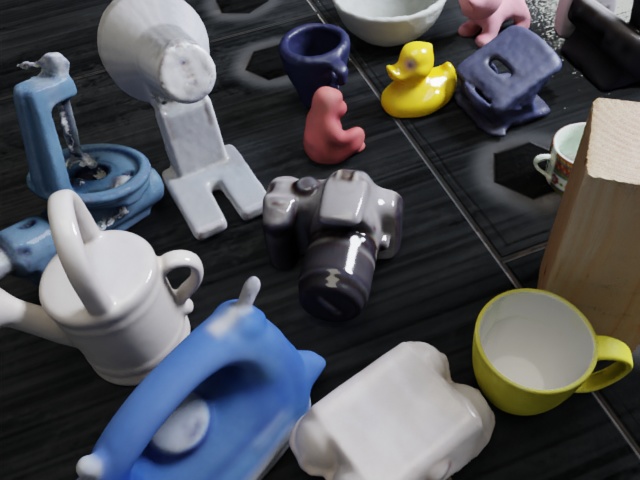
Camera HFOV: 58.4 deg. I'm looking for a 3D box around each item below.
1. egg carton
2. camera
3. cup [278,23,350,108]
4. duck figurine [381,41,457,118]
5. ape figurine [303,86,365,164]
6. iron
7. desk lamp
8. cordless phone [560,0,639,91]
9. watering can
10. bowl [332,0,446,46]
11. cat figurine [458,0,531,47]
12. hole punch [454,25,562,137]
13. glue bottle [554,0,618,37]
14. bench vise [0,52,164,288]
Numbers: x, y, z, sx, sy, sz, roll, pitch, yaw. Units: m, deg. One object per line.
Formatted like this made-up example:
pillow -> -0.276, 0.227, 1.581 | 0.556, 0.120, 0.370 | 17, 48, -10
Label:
egg carton -> 0.058, 0.152, 0.454 | 0.150, 0.069, 0.107 | -32, 54, -19
camera -> 0.005, 0.002, 0.564 | 0.143, 0.101, 0.137 | 5, 51, 11
cup -> 0.004, -0.214, 0.747 | 0.092, 0.095, 0.117 | -28, 53, -16
duck figurine -> 0.128, -0.215, 0.739 | 0.104, 0.086, 0.077 | -21, 51, -10
ape figurine -> 0.013, -0.142, 0.688 | 0.076, 0.092, 0.077 | -24, 52, -12
iron -> -0.112, 0.145, 0.433 | 0.118, 0.142, 0.259 | 28, 59, 27
desk lamp -> -0.148, -0.147, 0.632 | 0.118, 0.214, 0.202 | -27, 52, -15
cordless phone -> 0.384, -0.298, 0.712 | 0.094, 0.185, 0.147 | -20, 51, -9
watering can -> -0.193, 0.043, 0.492 | 0.173, 0.194, 0.100 | -36, 55, -21
bowl -> 0.104, -0.338, 0.851 | 0.167, 0.075, 0.167 | -3, 50, 4
cat figurine -> 0.243, -0.344, 0.812 | 0.128, 0.118, 0.067 | -28, 53, -15
hole punch -> 0.229, -0.199, 0.710 | 0.101, 0.091, 0.108 | -21, 51, -10
glue bottle -> 0.374, -0.363, 0.776 | 0.078, 0.173, 0.037 | -7, 50, 1
bench vise -> -0.249, -0.054, 0.562 | 0.121, 0.220, 0.207 | 6, 52, 12
